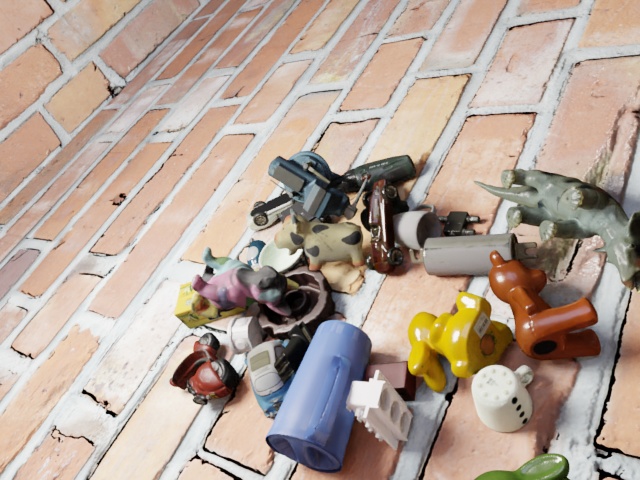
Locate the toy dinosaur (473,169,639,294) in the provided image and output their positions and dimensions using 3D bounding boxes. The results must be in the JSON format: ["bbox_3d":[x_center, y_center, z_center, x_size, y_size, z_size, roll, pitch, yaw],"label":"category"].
[{"bbox_3d":[0.458,-0.060,0.979,0.192,0.131,0.405,6,23,-16],"label":"toy dinosaur"}]

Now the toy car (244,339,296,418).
[{"bbox_3d":[-0.097,0.254,1.042,0.109,0.102,0.162,-26,38,10],"label":"toy car"}]

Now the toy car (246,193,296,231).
[{"bbox_3d":[-0.105,-0.090,1.435,0.202,0.056,0.074,-24,34,8],"label":"toy car"}]

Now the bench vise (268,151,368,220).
[{"bbox_3d":[0.005,-0.128,1.222,0.224,0.128,0.240,20,19,13],"label":"bench vise"}]

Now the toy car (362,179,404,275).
[{"bbox_3d":[0.127,-0.028,1.136,0.089,0.053,0.202,-17,75,62],"label":"toy car"}]

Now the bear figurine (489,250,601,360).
[{"bbox_3d":[0.360,0.099,0.887,0.132,0.120,0.196,-16,37,14],"label":"bear figurine"}]

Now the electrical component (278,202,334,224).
[{"bbox_3d":[-0.033,-0.046,1.339,0.115,0.058,0.134,-36,39,0],"label":"electrical component"}]

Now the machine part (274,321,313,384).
[{"bbox_3d":[-0.044,0.213,1.024,0.039,0.084,0.139,-24,10,27],"label":"machine part"}]

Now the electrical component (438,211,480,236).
[{"bbox_3d":[0.288,-0.031,1.137,0.094,0.021,0.063,5,53,36],"label":"electrical component"}]

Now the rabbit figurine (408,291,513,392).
[{"bbox_3d":[0.218,0.177,0.925,0.173,0.121,0.162,6,62,55],"label":"rabbit figurine"}]

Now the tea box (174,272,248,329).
[{"bbox_3d":[-0.257,0.138,1.293,0.170,0.068,0.098,-20,41,15],"label":"tea box"}]

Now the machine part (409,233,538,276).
[{"bbox_3d":[0.289,0.030,1.031,0.243,0.079,0.079,-5,47,30],"label":"machine part"}]

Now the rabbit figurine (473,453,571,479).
[{"bbox_3d":[0.272,0.347,0.684,0.159,0.121,0.170,-42,42,-21],"label":"rabbit figurine"}]

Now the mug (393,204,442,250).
[{"bbox_3d":[0.198,-0.032,1.152,0.107,0.080,0.109,5,64,49],"label":"mug"}]

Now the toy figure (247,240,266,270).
[{"bbox_3d":[-0.151,0.067,1.306,0.064,0.058,0.154,-57,26,37],"label":"toy figure"}]

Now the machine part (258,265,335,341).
[{"bbox_3d":[-0.051,0.140,1.163,0.179,0.056,0.179,-18,43,17],"label":"machine part"}]

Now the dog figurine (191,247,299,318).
[{"bbox_3d":[-0.160,0.112,1.146,0.219,0.191,0.108,16,49,0],"label":"dog figurine"}]

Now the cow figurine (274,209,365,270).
[{"bbox_3d":[-0.002,-0.004,1.168,0.195,0.127,0.085,-3,17,-2],"label":"cow figurine"}]

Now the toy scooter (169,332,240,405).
[{"bbox_3d":[-0.253,0.285,1.136,0.135,0.075,0.184,-39,37,-7],"label":"toy scooter"}]

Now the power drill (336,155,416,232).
[{"bbox_3d":[0.126,-0.111,1.293,0.232,0.085,0.207,-20,34,13],"label":"power drill"}]
